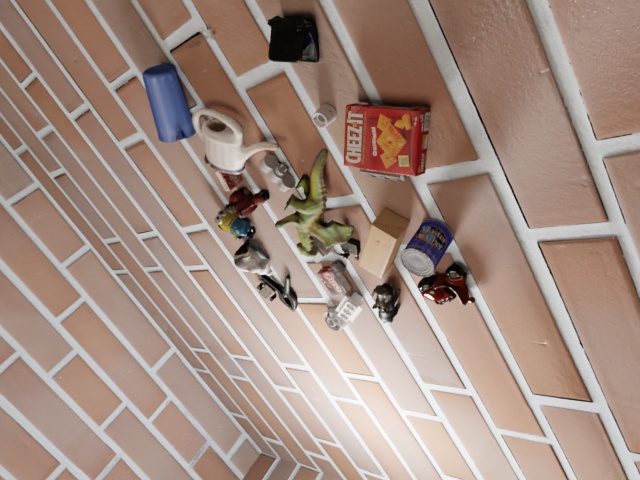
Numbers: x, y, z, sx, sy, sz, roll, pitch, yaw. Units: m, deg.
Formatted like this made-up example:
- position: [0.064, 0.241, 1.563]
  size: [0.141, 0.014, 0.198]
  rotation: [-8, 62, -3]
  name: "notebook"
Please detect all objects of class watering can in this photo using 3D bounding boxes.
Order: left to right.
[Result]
- position: [-0.284, -0.306, 1.702]
  size: [0.350, 0.106, 0.219]
  rotation: [29, 143, 18]
  name: "watering can"

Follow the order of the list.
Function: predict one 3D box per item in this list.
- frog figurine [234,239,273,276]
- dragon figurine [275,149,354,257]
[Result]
- position: [-0.270, 0.094, 2.094]
  size: [0.157, 0.123, 0.139]
  rotation: [53, 176, -29]
  name: "frog figurine"
- position: [0.005, -0.084, 1.670]
  size: [0.242, 0.125, 0.402]
  rotation: [34, 130, -4]
  name: "dragon figurine"
